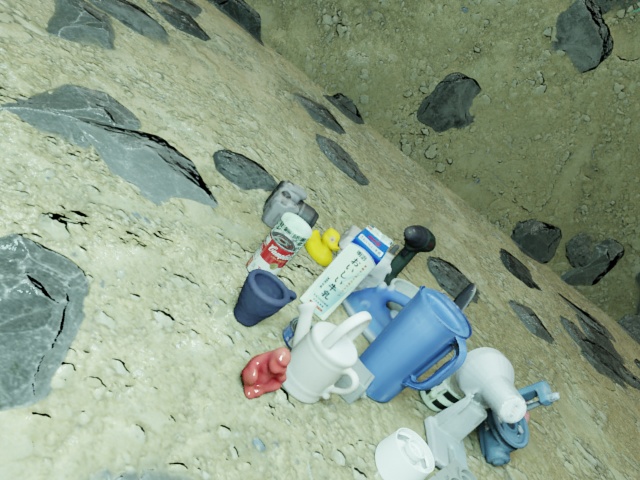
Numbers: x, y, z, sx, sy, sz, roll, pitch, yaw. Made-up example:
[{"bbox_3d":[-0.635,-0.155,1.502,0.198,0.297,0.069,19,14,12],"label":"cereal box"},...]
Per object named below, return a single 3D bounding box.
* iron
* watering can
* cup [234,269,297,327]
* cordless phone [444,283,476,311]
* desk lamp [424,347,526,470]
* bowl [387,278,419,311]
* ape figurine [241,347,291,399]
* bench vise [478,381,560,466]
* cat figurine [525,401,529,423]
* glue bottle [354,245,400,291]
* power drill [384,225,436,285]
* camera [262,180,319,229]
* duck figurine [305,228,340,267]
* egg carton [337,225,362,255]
[{"bbox_3d":[0.176,0.182,1.344,0.258,0.141,0.119,44,23,9],"label":"iron"},{"bbox_3d":[0.013,0.188,1.016,0.173,0.194,0.101,42,23,3],"label":"watering can"},{"bbox_3d":[-0.109,0.118,1.081,0.118,0.095,0.091,18,32,-42],"label":"cup"},{"bbox_3d":[0.375,0.181,1.593,0.094,0.185,0.148,39,23,-3],"label":"cordless phone"},{"bbox_3d":[0.322,0.349,1.176,0.118,0.213,0.203,35,24,-13],"label":"desk lamp"},{"bbox_3d":[0.233,0.184,1.511,0.168,0.074,0.167,33,24,-17],"label":"bowl"},{"bbox_3d":[-0.083,0.214,0.952,0.078,0.092,0.076,30,25,-23],"label":"ape figurine"},{"bbox_3d":[0.418,0.365,1.286,0.122,0.219,0.207,19,31,-40],"label":"bench vise"},{"bbox_3d":[0.474,0.427,1.391,0.128,0.117,0.067,10,37,-50],"label":"cat figurine"},{"bbox_3d":[0.143,0.075,1.443,0.078,0.173,0.037,31,25,-22],"label":"glue bottle"},{"bbox_3d":[0.235,0.041,1.600,0.075,0.208,0.230,49,24,19],"label":"power drill"},{"bbox_3d":[-0.068,-0.080,1.491,0.137,0.100,0.143,34,24,-15],"label":"camera"},{"bbox_3d":[0.014,0.005,1.482,0.078,0.086,0.104,13,35,-48],"label":"duck figurine"},{"bbox_3d":[0.102,0.021,1.610,0.107,0.069,0.150,38,23,-5],"label":"egg carton"}]
